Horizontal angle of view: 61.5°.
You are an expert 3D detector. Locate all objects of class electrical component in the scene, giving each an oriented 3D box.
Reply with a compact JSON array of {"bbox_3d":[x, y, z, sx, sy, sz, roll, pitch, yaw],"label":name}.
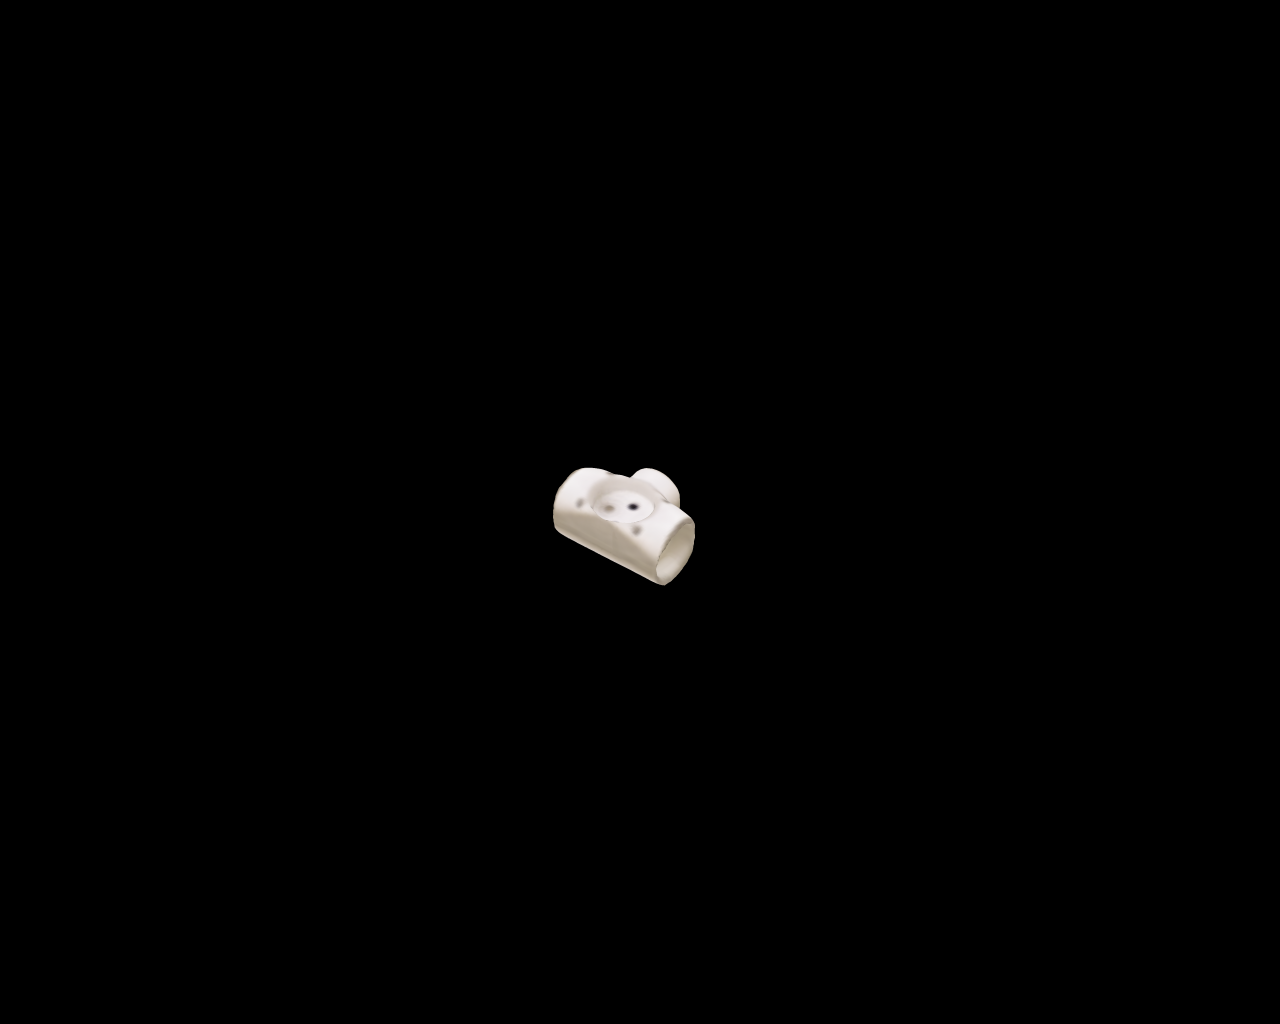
[{"bbox_3d":[0.001,-0.003,0.650,0.077,0.044,0.079,27,50,25],"label":"electrical component"}]
